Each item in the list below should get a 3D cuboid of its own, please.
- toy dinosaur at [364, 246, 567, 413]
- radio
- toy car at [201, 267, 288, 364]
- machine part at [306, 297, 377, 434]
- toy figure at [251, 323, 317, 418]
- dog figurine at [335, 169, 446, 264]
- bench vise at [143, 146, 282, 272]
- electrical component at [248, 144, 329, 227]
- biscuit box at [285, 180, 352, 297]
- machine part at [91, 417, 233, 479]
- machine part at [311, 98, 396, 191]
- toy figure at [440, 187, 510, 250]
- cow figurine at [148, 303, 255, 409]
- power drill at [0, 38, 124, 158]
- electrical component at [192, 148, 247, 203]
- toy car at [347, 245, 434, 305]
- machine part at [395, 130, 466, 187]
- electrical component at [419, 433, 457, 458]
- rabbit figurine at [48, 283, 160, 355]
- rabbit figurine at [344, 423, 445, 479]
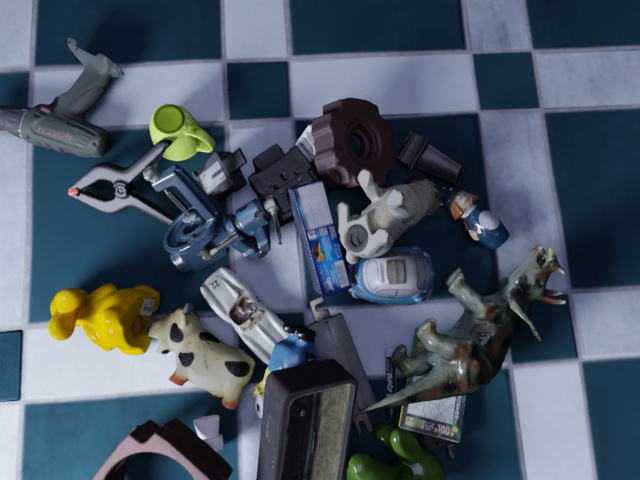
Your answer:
[{"bbox_3d":[0.260,0.179,0.922,0.192,0.131,0.405,37,78,7],"label":"toy dinosaur"},{"bbox_3d":[-0.024,0.312,0.853,0.131,0.073,0.229,-1,106,-28],"label":"radio"},{"bbox_3d":[-0.126,0.135,0.951,0.073,0.056,0.202,-44,84,-10],"label":"toy car"},{"bbox_3d":[0.033,0.218,0.935,0.079,0.079,0.243,-21,82,-7],"label":"machine part"},{"bbox_3d":[-0.049,0.232,0.904,0.089,0.082,0.180,16,96,-24],"label":"toy figure"},{"bbox_3d":[0.133,-0.034,0.964,0.121,0.190,0.172,51,117,30],"label":"dog figurine"},{"bbox_3d":[-0.192,-0.045,0.910,0.224,0.240,0.129,-22,39,21],"label":"bench vise"},{"bbox_3d":[-0.066,-0.108,1.000,0.115,0.058,0.134,-37,84,-11],"label":"electrical component"},{"bbox_3d":[-0.002,-0.003,0.948,0.059,0.063,0.202,-17,101,-13],"label":"biscuit box"},{"bbox_3d":[-0.254,0.406,0.857,0.201,0.087,0.201,39,95,7],"label":"machine part"},{"bbox_3d":[0.065,-0.173,0.978,0.179,0.056,0.179,7,78,-38],"label":"machine part"},{"bbox_3d":[0.286,-0.049,1.010,0.154,0.057,0.064,45,39,6],"label":"toy figure"},{"bbox_3d":[-0.204,0.190,0.923,0.195,0.085,0.127,27,79,0],"label":"cow figurine"},{"bbox_3d":[-0.480,-0.266,0.997,0.232,0.086,0.207,25,75,0],"label":"power drill"},{"bbox_3d":[-0.170,-0.124,0.973,0.119,0.048,0.075,-35,80,27],"label":"electrical component"},{"bbox_3d":[0.132,0.059,0.957,0.162,0.103,0.109,0,78,-5],"label":"toy car"},{"bbox_3d":[0.217,-0.152,1.034,0.139,0.039,0.084,33,75,5],"label":"machine part"},{"bbox_3d":[0.205,0.343,0.947,0.063,0.021,0.094,-19,81,-6],"label":"electrical component"},{"bbox_3d":[-0.384,0.129,0.905,0.173,0.162,0.121,12,91,17],"label":"rabbit figurine"},{"bbox_3d":[0.127,0.391,0.901,0.170,0.121,0.159,-9,83,-27],"label":"rabbit figurine"}]
